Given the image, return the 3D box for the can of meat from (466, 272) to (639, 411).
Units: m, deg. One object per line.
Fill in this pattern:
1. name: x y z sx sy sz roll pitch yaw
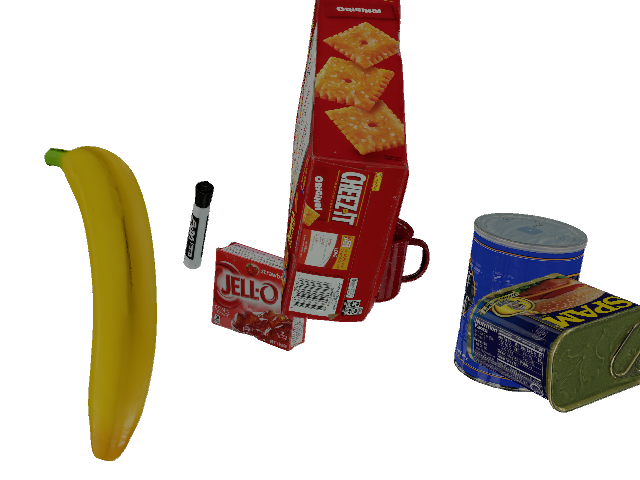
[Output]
1. can of meat: 0.161 0.064 0.712 0.101 0.057 0.084 -13 22 -31

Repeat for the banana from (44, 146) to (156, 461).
1. banana: -0.120 0.023 0.614 0.037 0.198 0.070 2 -24 -35

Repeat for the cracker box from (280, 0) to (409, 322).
1. cracker box: 0.018 -0.071 0.794 0.072 0.213 0.164 7 -44 -4

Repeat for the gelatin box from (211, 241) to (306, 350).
1. gelatin box: -0.054 0.049 0.946 0.089 0.073 0.030 17 23 29

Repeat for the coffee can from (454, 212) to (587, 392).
1. coffee can: 0.184 0.055 0.991 0.103 0.140 0.103 5 17 -2

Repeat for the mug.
1. mug: 0.070 0.021 1.257 0.117 0.081 0.093 3 24 -8

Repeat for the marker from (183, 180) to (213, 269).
1. marker: -0.128 -0.016 1.119 0.020 0.020 0.121 0 -43 -16
